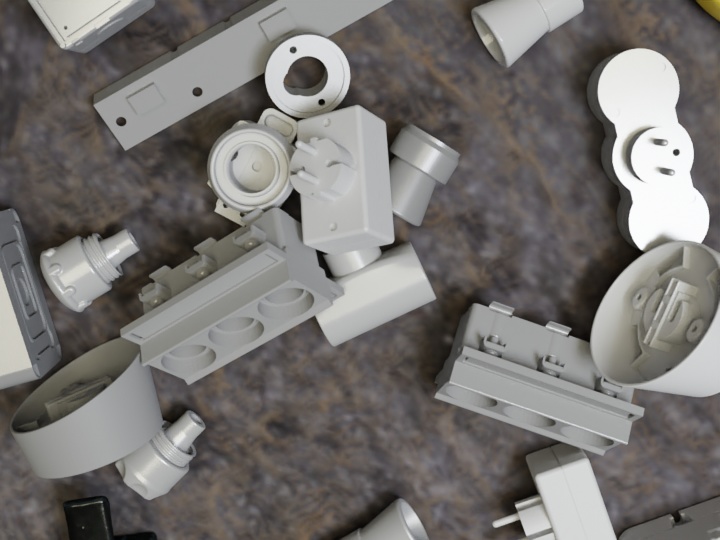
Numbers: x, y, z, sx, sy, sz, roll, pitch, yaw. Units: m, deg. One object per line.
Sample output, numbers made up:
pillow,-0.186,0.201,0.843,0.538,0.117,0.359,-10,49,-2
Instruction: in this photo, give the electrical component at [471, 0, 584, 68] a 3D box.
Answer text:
electrical component,0.111,-0.167,0.698,0.065,0.044,0.044,-32,97,0

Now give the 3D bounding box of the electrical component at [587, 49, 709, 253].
electrical component,0.189,-0.074,0.694,0.052,0.073,0.138,-15,98,3

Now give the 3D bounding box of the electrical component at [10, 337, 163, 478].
electrical component,-0.180,0.092,0.711,0.099,0.099,0.064,-16,104,3

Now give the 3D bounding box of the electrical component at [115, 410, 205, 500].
electrical component,-0.134,0.124,0.740,0.043,0.043,0.062,44,95,-6

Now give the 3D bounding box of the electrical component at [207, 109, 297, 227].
electrical component,-0.069,-0.067,0.705,0.058,0.057,0.078,28,98,-4

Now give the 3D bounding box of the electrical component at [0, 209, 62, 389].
electrical component,-0.248,0.021,0.709,0.057,0.078,0.113,-16,98,0

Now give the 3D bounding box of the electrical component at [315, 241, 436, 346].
electrical component,0.000,0.000,0.721,0.077,0.043,0.079,-25,98,4

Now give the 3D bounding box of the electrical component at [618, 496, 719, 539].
electrical component,0.233,0.201,0.741,0.095,0.059,0.053,-20,98,3

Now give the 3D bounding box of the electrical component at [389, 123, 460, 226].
electrical component,0.035,-0.063,0.711,0.045,0.045,0.055,31,97,-4

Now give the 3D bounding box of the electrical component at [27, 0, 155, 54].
electrical component,-0.184,-0.194,0.685,0.062,0.061,0.096,-33,97,5

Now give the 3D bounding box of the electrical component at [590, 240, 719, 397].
electrical component,0.198,0.031,0.670,0.064,0.099,0.099,17,99,-24

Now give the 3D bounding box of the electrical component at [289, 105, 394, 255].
electrical component,-0.019,-0.059,0.668,0.047,0.076,0.083,-11,75,27

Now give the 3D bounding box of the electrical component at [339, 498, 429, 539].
electrical component,0.011,0.194,0.751,0.065,0.044,0.044,-32,97,10

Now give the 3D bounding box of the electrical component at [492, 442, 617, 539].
electrical component,0.130,0.172,0.743,0.076,0.047,0.083,-20,98,3

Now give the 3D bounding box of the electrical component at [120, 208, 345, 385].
electrical component,-0.084,0.016,0.694,0.121,0.079,0.063,-29,54,23

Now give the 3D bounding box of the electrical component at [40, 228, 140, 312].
electrical component,-0.179,-0.005,0.722,0.062,0.048,0.048,-31,97,-2

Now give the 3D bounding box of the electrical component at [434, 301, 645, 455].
electrical component,0.120,0.071,0.717,0.121,0.078,0.063,19,69,-2
